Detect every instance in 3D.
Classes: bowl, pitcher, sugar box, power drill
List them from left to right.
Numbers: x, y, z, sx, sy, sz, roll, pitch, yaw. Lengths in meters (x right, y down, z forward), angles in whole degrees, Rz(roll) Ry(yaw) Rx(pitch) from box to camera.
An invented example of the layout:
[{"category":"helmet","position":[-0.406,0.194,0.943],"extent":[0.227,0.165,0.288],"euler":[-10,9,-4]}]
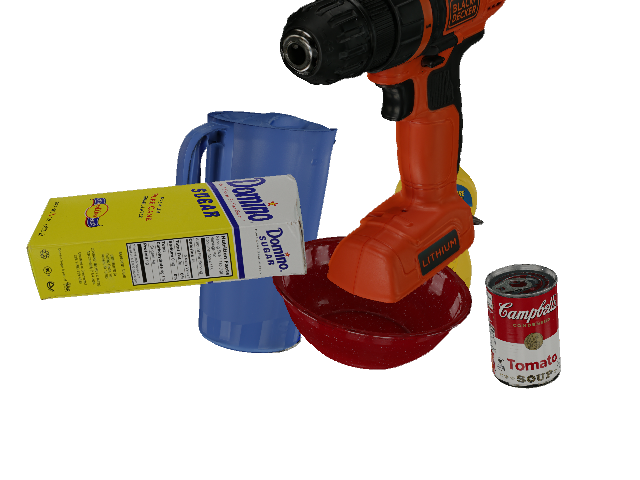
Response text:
[{"category":"sugar box","position":[-0.100,-0.005,0.720],"extent":[0.176,0.048,0.093],"euler":[-8,24,-1]},{"category":"pitcher","position":[-0.071,-0.011,1.106],"extent":[0.149,0.243,0.145],"euler":[8,12,1]},{"category":"bowl","position":[0.038,0.057,0.865],"extent":[0.162,0.055,0.162],"euler":[6,27,-3]},{"category":"power drill","position":[0.043,-0.063,0.598],"extent":[0.057,0.188,0.184],"euler":[23,35,32]}]

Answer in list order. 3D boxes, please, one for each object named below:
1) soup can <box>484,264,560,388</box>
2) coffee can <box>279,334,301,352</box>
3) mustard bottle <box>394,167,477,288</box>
[{"category":"soup can","position":[0.197,0.083,1.033],"extent":[0.068,0.102,0.068],"euler":[-7,22,3]},{"category":"coffee can","position":[-0.075,0.075,1.522],"extent":[0.103,0.140,0.103],"euler":[2,22,-1]},{"category":"mustard bottle","position":[0.132,-0.032,1.230],"extent":[0.096,0.192,0.058],"euler":[-1,16,-12]}]
